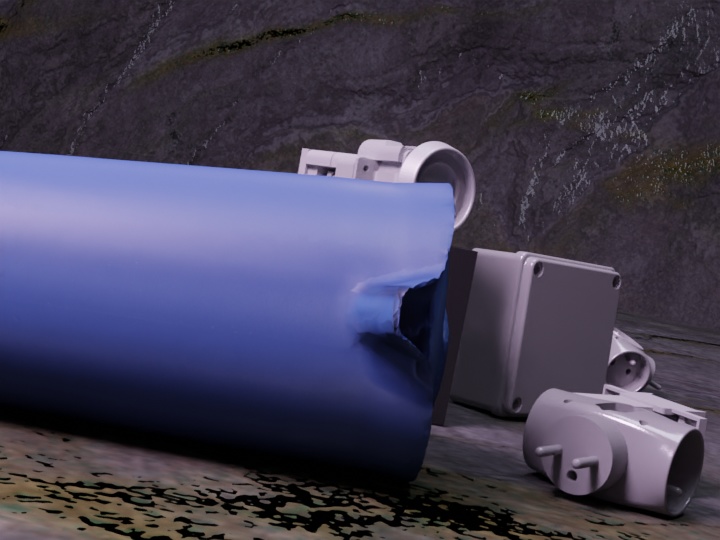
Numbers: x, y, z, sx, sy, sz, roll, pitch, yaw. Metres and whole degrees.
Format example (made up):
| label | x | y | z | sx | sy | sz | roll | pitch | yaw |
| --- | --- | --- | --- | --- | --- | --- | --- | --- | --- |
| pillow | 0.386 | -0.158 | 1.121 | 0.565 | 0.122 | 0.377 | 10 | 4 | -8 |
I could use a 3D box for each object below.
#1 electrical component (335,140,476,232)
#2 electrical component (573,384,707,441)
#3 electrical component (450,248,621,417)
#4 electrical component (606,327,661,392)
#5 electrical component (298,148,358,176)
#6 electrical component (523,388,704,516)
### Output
| label | x | y | z | sx | sy | sz | roll | pitch | yaw |
| --- | --- | --- | --- | --- | --- | --- | --- | --- | --- |
| electrical component | 0.032 | -0.049 | 0.652 | 0.078 | 0.058 | 0.057 | 8 | 1 | -39 |
| electrical component | 0.148 | 0.091 | 0.592 | 0.064 | 0.042 | 0.081 | 8 | 3 | -25 |
| electrical component | 0.122 | 0.045 | 0.745 | 0.109 | 0.108 | 0.056 | 8 | 1 | -43 |
| electrical component | 0.238 | 0.085 | 0.966 | 0.079 | 0.044 | 0.077 | 30 | 11 | -20 |
| electrical component | 0.000 | 0.000 | 0.735 | 0.062 | 0.150 | 0.089 | 12 | 3 | 41 |
| electrical component | 0.113 | 0.087 | 0.516 | 0.077 | 0.043 | 0.079 | 13 | 5 | 38 |
